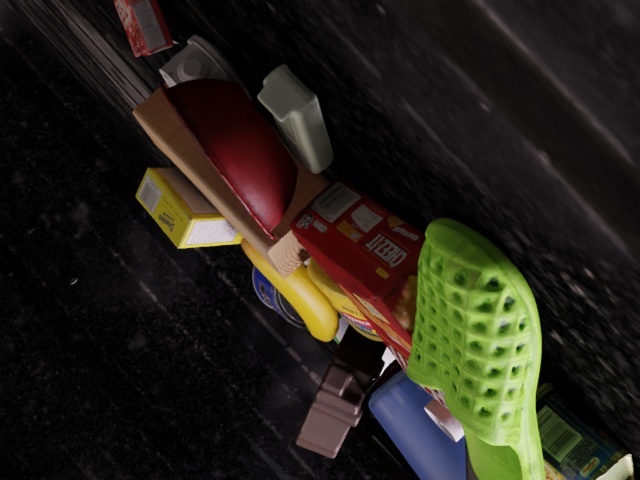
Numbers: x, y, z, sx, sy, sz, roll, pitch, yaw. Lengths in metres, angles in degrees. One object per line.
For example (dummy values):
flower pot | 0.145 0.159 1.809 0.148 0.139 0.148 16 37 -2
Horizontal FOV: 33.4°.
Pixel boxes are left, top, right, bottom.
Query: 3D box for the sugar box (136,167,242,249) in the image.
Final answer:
sugar box | -0.099 -0.038 1.146 0.175 0.048 0.093 -1 -140 -46

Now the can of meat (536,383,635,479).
can of meat | 0.201 0.173 0.852 0.084 0.057 0.102 42 171 34

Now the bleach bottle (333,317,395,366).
bleach bottle | 0.008 0.082 1.517 0.251 0.068 0.102 47 174 31

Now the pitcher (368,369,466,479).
pitcher | 0.164 0.234 1.138 0.243 0.149 0.144 50 -141 10

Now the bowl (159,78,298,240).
bowl | -0.066 -0.080 0.898 0.162 0.055 0.162 54 180 0

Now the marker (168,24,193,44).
marker | -0.144 -0.201 1.045 0.020 0.020 0.121 50 173 -19

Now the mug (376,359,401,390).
mug | 0.126 0.185 1.304 0.081 0.093 0.117 48 -154 -45

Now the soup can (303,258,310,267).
soup can | -0.007 0.001 1.132 0.069 0.068 0.102 42 170 41

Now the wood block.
wood block | -0.077 -0.072 1.048 0.206 0.091 0.090 46 174 20

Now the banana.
banana | -0.022 0.061 1.133 0.070 0.037 0.197 11 151 30

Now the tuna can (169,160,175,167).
tuna can | -0.137 -0.102 1.279 0.033 0.086 0.086 51 173 -35

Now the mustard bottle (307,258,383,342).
mustard bottle | 0.054 0.062 1.095 0.096 0.058 0.191 17 165 20

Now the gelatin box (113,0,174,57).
gelatin box | -0.172 -0.214 1.017 0.073 0.030 0.089 70 166 -14

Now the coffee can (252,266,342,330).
coffee can | -0.025 0.054 1.380 0.102 0.102 0.140 50 173 -14

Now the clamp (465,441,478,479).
clamp | 0.187 0.273 1.016 0.165 0.036 0.210 -42 72 51

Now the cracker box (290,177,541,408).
cracker box | 0.082 0.062 0.903 0.213 0.072 0.164 52 173 -33
